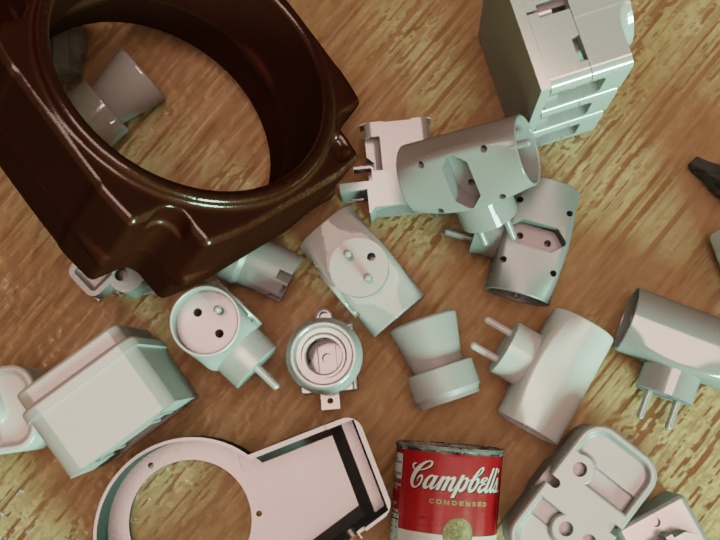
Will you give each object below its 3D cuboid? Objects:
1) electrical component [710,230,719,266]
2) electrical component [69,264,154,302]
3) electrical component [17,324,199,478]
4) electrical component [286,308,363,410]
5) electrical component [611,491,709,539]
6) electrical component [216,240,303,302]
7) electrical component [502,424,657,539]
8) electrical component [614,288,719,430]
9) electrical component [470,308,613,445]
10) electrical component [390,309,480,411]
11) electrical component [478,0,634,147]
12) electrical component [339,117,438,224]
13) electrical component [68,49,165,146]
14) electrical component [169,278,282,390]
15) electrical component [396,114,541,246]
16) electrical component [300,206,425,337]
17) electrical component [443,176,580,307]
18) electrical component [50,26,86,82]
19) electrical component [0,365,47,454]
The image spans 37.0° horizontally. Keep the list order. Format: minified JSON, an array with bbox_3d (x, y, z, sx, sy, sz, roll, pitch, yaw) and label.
[{"bbox_3d":[0.274,0.009,0.688,0.062,0.061,0.096,-21,92,-2],"label":"electrical component"},{"bbox_3d":[-0.147,-0.014,0.702,0.078,0.057,0.058,-45,83,-4],"label":"electrical component"},{"bbox_3d":[-0.152,0.078,0.662,0.078,0.113,0.057,-36,86,-3],"label":"electrical component"},{"bbox_3d":[-0.022,0.056,0.690,0.048,0.055,0.066,-5,82,1],"label":"electrical component"},{"bbox_3d":[0.193,0.177,0.657,0.047,0.076,0.065,-28,82,-2],"label":"electrical component"},{"bbox_3d":[-0.066,-0.004,0.708,0.046,0.040,0.040,26,84,0],"label":"electrical component"},{"bbox_3d":[0.135,0.144,0.671,0.054,0.059,0.095,38,85,6],"label":"electrical component"},{"bbox_3d":[0.201,0.062,0.688,0.077,0.044,0.079,21,84,5],"label":"electrical component"},{"bbox_3d":[0.109,0.059,0.688,0.079,0.043,0.077,30,82,-1],"label":"electrical component"},{"bbox_3d":[0.049,0.058,0.693,0.045,0.045,0.055,-19,83,-1],"label":"electrical component"},{"bbox_3d":[0.119,-0.139,0.663,0.062,0.150,0.089,-18,82,1],"label":"electrical component"},{"bbox_3d":[0.026,-0.067,0.712,0.081,0.042,0.063,-6,81,0],"label":"electrical component"},{"bbox_3d":[-0.166,-0.114,0.722,0.055,0.045,0.045,-41,83,-3],"label":"electrical component"},{"bbox_3d":[-0.079,0.048,0.682,0.079,0.077,0.044,43,85,6],"label":"electrical component"},{"bbox_3d":[0.073,-0.049,0.658,0.077,0.043,0.079,-12,119,26],"label":"electrical component"},{"bbox_3d":[0.000,0.000,0.683,0.044,0.079,0.077,-40,85,0],"label":"electrical component"},{"bbox_3d":[0.095,-0.024,0.703,0.079,0.043,0.077,16,83,3],"label":"electrical component"},{"bbox_3d":[-0.222,-0.155,0.713,0.080,0.080,0.051,-2,88,1],"label":"electrical component"},{"bbox_3d":[-0.246,0.093,0.690,0.095,0.059,0.053,-8,82,1],"label":"electrical component"}]
